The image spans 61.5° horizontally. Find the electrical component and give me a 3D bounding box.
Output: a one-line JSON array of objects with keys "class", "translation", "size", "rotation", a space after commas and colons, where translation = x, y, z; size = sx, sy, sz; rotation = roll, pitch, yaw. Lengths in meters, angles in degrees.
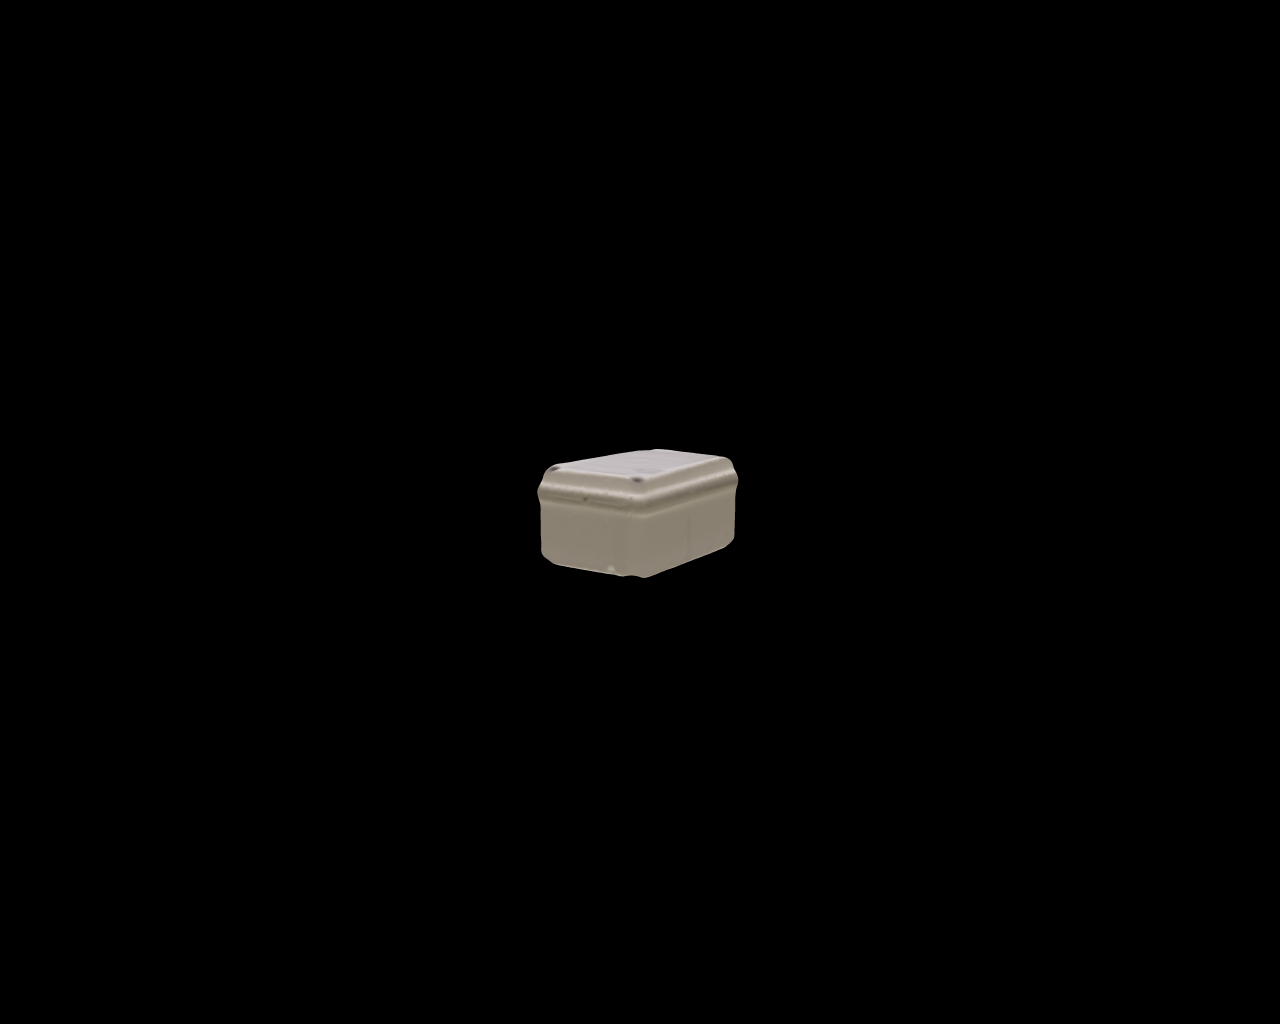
[{"class": "electrical component", "translation": [0.001, -0.003, 0.650], "size": [0.078, 0.057, 0.113], "rotation": [8, 14, 35]}]
